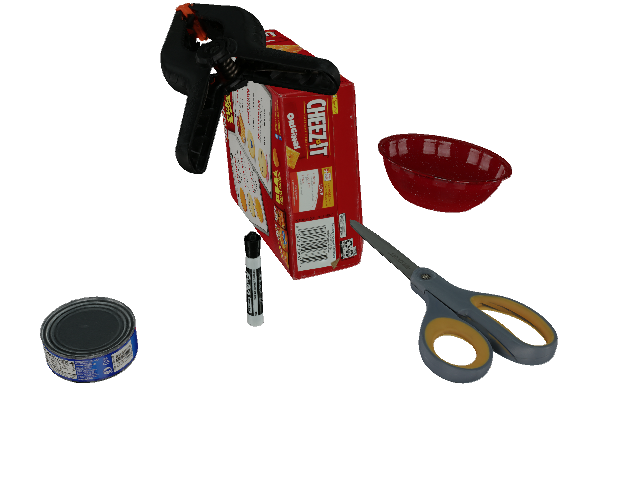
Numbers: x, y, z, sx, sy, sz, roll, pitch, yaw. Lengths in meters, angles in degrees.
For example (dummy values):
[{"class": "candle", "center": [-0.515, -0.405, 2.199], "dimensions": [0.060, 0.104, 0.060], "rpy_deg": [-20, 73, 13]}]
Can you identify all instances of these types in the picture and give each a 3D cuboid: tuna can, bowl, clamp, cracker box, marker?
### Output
[{"class": "tuna can", "center": [-0.211, 0.091, 0.978], "dimensions": [0.086, 0.034, 0.086], "rpy_deg": [-1, 35, 0]}, {"class": "bowl", "center": [0.143, -0.076, 1.273], "dimensions": [0.162, 0.055, 0.162], "rpy_deg": [8, 24, -4]}, {"class": "clamp", "center": [-0.057, -0.124, 0.747], "dimensions": [0.120, 0.171, 0.039], "rpy_deg": [-21, -43, -1]}, {"class": "cracker box", "center": [-0.031, -0.085, 0.951], "dimensions": [0.072, 0.164, 0.214], "rpy_deg": [-11, 25, -15]}, {"class": "marker", "center": [-0.075, 0.043, 1.199], "dimensions": [0.020, 0.121, 0.020], "rpy_deg": [0, 32, 0]}]

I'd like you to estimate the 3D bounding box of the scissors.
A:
[{"class": "scissors", "center": [0.065, 0.040, 0.725], "dimensions": [0.202, 0.016, 0.096], "rpy_deg": [27, 42, 36]}]
